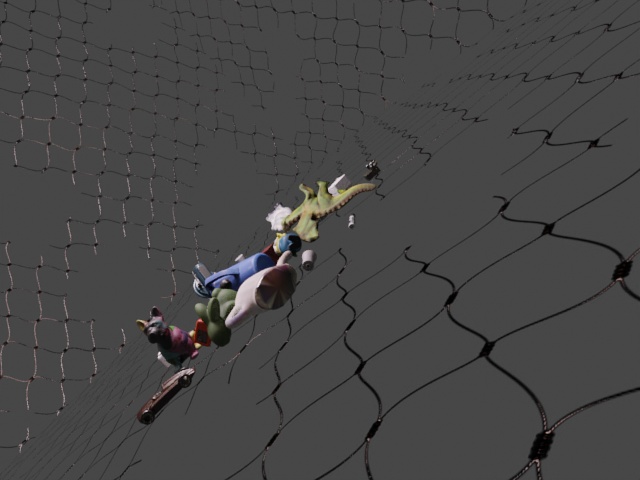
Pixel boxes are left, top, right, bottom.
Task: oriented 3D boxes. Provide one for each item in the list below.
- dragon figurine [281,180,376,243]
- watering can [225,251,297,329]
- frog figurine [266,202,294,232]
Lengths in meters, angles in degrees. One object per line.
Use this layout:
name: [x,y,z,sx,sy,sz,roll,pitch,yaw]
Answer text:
dragon figurine: [0.006,-0.094,1.860,0.409,0.247,0.120,-2,-30,44]
watering can: [-0.144,0.122,1.505,0.221,0.103,0.354,-26,19,51]
frog figurine: [-0.177,-0.088,2.515,0.138,0.120,0.162,-35,45,-8]
